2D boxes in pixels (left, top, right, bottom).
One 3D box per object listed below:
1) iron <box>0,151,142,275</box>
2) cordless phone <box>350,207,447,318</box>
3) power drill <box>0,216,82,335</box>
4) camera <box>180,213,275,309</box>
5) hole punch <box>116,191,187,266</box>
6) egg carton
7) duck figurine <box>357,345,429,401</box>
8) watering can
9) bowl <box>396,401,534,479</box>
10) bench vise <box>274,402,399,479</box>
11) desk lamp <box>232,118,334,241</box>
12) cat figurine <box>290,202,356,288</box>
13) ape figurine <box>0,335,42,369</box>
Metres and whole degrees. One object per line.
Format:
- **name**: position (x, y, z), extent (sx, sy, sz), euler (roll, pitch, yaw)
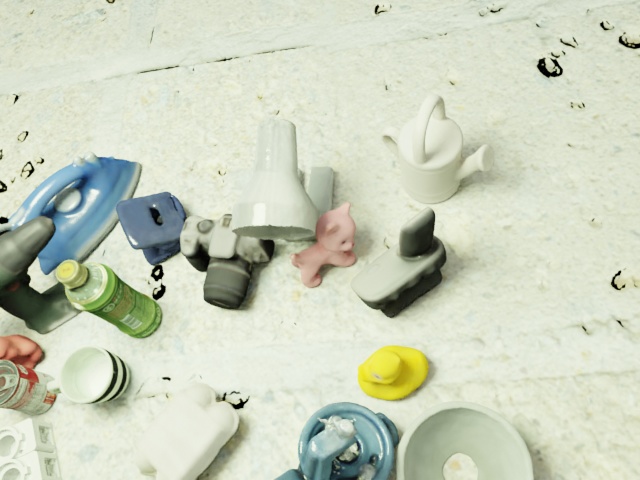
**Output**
- **iron**: position (-0.432, -0.074, 0.994), extent (0.118, 0.142, 0.258), euler (32, 75, 23)
- **cordless phone**: position (0.109, 0.024, 0.816), extent (0.147, 0.185, 0.094), euler (-39, 64, -8)
- **power drill**: position (-0.467, 0.069, 0.898), extent (0.229, 0.209, 0.075), euler (-33, 63, -5)
- **camera**: position (-0.159, 0.033, 0.913), extent (0.143, 0.101, 0.137), euler (5, 67, 14)
- **hole punch**: position (-0.278, -0.030, 0.972), extent (0.101, 0.091, 0.108), euler (-29, 63, -3)
- **egg carton**: position (-0.191, 0.285, 0.821), extent (0.107, 0.069, 0.150), euler (33, 76, 23)
- **duck figurine**: position (0.099, 0.179, 0.802), extent (0.104, 0.086, 0.077), euler (-16, 63, 4)
- **watering can**: position (0.176, -0.143, 0.875), extent (0.172, 0.194, 0.101), euler (1, 66, 12)
- **bowl**: position (0.183, 0.297, 0.737), extent (0.167, 0.075, 0.167), euler (-4, 65, 9)
- **bench vise**: position (0.007, 0.285, 0.696), extent (0.121, 0.220, 0.207), euler (33, 76, 23)
- **desk lamp**: position (-0.053, -0.072, 0.877), extent (0.117, 0.214, 0.203), euler (-1, 65, 11)
- **cat figurine**: position (0.008, 0.003, 0.884), extent (0.128, 0.118, 0.067), euler (-33, 63, -5)
- **ape figurine**: position (-0.496, 0.182, 0.917), extent (0.078, 0.092, 0.076), euler (-20, 63, 2)
